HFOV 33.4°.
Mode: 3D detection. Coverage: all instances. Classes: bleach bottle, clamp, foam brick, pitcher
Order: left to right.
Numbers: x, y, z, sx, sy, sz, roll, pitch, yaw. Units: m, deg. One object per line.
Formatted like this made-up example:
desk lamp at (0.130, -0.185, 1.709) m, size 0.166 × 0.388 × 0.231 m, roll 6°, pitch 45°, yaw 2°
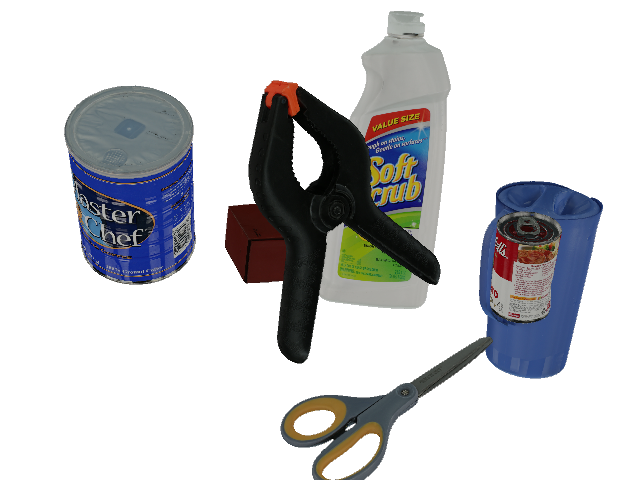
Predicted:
foam brick at (-0.063, 0.002, 1.098) m, size 0.053 × 0.051 × 0.078 m, roll -4°, pitch 30°, yaw -19°
clamp at (-0.003, -0.011, 0.655) m, size 0.120 × 0.171 × 0.039 m, roll -39°, pitch 22°, yaw -23°
bleach bottle at (0.055, -0.070, 0.920) m, size 0.102 × 0.251 × 0.068 m, roll 5°, pitch 18°, yaw 6°
pitcher at (0.273, 0.055, 1.384) m, size 0.149 × 0.243 × 0.145 m, roll 5°, pitch 23°, yaw 3°

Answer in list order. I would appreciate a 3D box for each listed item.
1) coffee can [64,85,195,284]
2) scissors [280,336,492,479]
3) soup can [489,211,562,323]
coffee can at (-0.158, -0.045, 0.907) m, size 0.102 × 0.103 × 0.140 m, roll 0°, pitch -41°, yaw -5°
scissors at (0.048, 0.123, 0.861) m, size 0.096 × 0.016 × 0.201 m, roll 23°, pitch 47°, yaw 30°
soup can at (0.219, 0.029, 1.146) m, size 0.068 × 0.102 × 0.068 m, roll 0°, pitch 30°, yaw 0°
